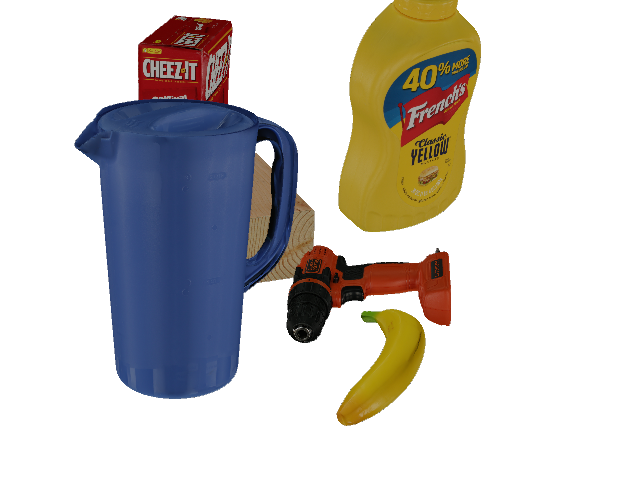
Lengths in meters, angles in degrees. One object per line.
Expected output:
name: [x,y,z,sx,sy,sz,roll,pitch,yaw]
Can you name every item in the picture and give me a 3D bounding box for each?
banana: [0.062,0.111,0.987,0.070,0.037,0.197,-24,16,18]
mustard bottle: [0.063,-0.101,0.721,0.096,0.192,0.058,-20,44,-27]
cracker box: [-0.135,-0.109,1.094,0.072,0.214,0.164,5,22,3]
power drill: [0.057,0.061,1.233,0.188,0.057,0.184,1,28,6]
pitcher: [-0.112,0.005,0.911,0.149,0.243,0.144,9,21,17]
wood block: [-0.089,-0.033,1.363,0.090,0.090,0.206,-8,27,-22]
